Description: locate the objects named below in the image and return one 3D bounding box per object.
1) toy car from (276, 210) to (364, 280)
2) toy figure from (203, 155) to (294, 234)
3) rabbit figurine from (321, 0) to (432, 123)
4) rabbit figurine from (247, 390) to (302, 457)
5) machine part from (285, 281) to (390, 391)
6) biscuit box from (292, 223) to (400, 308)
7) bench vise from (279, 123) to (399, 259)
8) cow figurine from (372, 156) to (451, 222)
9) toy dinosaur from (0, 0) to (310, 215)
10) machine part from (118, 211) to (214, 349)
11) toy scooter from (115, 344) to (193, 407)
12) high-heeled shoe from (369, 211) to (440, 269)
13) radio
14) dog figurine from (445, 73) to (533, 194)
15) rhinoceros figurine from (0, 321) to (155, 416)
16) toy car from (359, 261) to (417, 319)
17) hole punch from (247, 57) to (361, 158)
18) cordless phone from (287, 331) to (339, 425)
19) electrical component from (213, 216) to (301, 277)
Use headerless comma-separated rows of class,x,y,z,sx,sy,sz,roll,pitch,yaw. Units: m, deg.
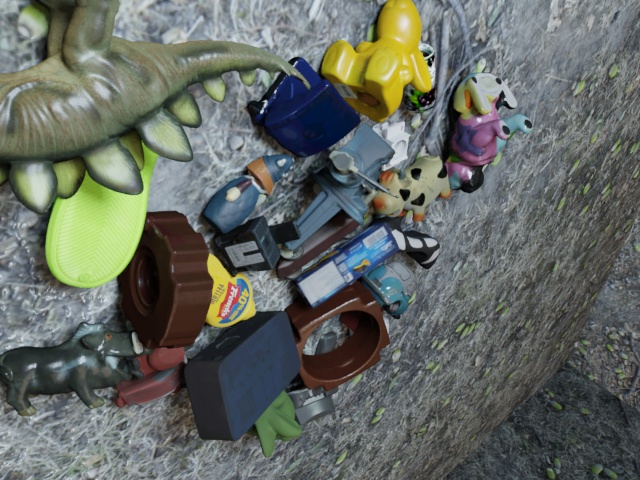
toy car,-0.002,-0.003,0.956,0.202,0.053,0.089,-35,161,-20
toy figure,-0.102,-0.076,0.782,0.154,0.064,0.057,-47,106,-15
rabbit figurine,0.109,-0.272,0.803,0.162,0.122,0.173,32,76,-46
rabbit figurine,-0.116,0.328,1.019,0.121,0.159,0.170,-35,148,-7
machine part,0.027,0.189,1.077,0.201,0.087,0.200,-27,126,-8
biscuit box,0.048,0.044,1.000,0.203,0.063,0.059,-33,98,-10
bench vise,0.017,-0.061,0.839,0.240,0.129,0.223,-45,-179,7
cow figurine,0.172,-0.104,1.026,0.195,0.086,0.127,-34,127,-34
toy dinosaur,-0.219,-0.144,0.521,0.471,0.105,0.198,-25,121,-21
machine part,-0.204,0.051,0.690,0.056,0.180,0.179,-3,122,-42
toy scooter,-0.258,0.194,0.828,0.135,0.075,0.183,-26,141,-30
high-heeled shoe,0.173,0.029,1.145,0.145,0.086,0.248,-46,135,-14
radio,-0.121,0.214,0.894,0.229,0.073,0.131,-37,117,-60
dog figurine,0.292,-0.201,1.075,0.108,0.191,0.219,-24,170,-37
rhinoceros figurine,-0.319,0.161,0.715,0.190,0.073,0.112,-8,101,-22
toy car,0.162,0.101,1.165,0.103,0.109,0.161,-43,147,4
hole punch,-0.017,-0.177,0.767,0.115,0.092,0.142,-52,148,5
cordless phone,-0.017,0.297,1.185,0.146,0.089,0.184,-6,112,-44
electrical component,-0.089,0.007,0.805,0.048,0.119,0.074,-66,142,-55
